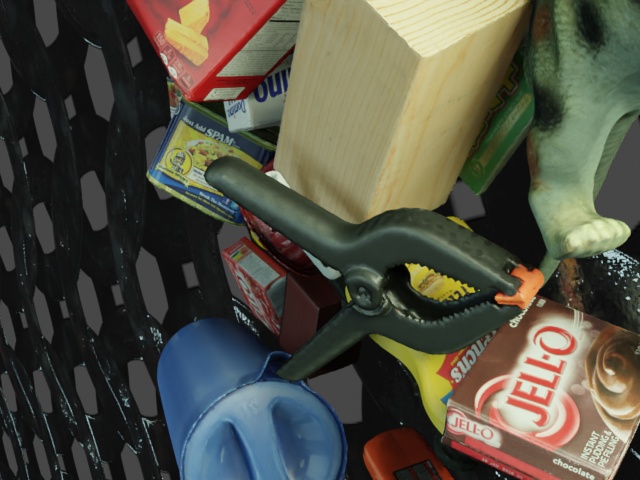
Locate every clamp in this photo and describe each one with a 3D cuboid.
[{"bbox_3d":[0.027,0.015,0.632,0.210,0.036,0.164,-6,118,39],"label":"clamp"}]

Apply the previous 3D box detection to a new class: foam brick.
[{"bbox_3d":[0.003,0.064,0.879,0.051,0.052,0.078,45,139,41],"label":"foam brick"}]

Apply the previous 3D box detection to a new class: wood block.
[{"bbox_3d":[0.042,-0.089,0.634,0.091,0.090,0.206,50,155,19],"label":"wood block"}]

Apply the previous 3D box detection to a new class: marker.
[{"bbox_3d":[-0.005,0.001,0.709,0.020,0.020,0.121,32,164,50],"label":"marker"}]

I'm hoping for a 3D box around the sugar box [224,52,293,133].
[{"bbox_3d":[-0.037,-0.175,0.803,0.048,0.093,0.176,-2,101,60],"label":"sugar box"}]

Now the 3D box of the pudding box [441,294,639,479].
[{"bbox_3d":[0.131,0.085,0.587,0.090,0.113,0.039,23,130,22],"label":"pudding box"}]

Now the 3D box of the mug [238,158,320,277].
[{"bbox_3d":[-0.004,-0.029,0.769,0.082,0.117,0.093,-37,97,22],"label":"mug"}]

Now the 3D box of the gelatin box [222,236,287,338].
[{"bbox_3d":[-0.045,0.050,0.943,0.073,0.030,0.089,39,159,44],"label":"gelatin box"}]

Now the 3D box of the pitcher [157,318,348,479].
[{"bbox_3d":[-0.076,0.159,0.932,0.145,0.149,0.243,55,173,-18],"label":"pitcher"}]

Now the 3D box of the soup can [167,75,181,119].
[{"bbox_3d":[-0.099,-0.100,0.963,0.069,0.068,0.102,21,120,55],"label":"soup can"}]

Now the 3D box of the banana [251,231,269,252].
[{"bbox_3d":[-0.020,-0.030,0.892,0.198,0.037,0.069,-28,78,59],"label":"banana"}]

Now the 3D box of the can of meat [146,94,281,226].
[{"bbox_3d":[-0.086,-0.070,0.903,0.102,0.057,0.084,29,110,1],"label":"can of meat"}]

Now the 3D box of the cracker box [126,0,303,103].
[{"bbox_3d":[-0.048,-0.216,0.689,0.214,0.071,0.164,-40,75,37],"label":"cracker box"}]

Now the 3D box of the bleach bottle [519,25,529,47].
[{"bbox_3d":[0.091,-0.232,0.596,0.103,0.068,0.251,-1,104,61],"label":"bleach bottle"}]

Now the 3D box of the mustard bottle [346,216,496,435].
[{"bbox_3d":[0.103,0.077,0.675,0.192,0.096,0.058,54,170,32],"label":"mustard bottle"}]

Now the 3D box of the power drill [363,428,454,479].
[{"bbox_3d":[0.052,0.238,0.871,0.185,0.057,0.188,52,145,34],"label":"power drill"}]
